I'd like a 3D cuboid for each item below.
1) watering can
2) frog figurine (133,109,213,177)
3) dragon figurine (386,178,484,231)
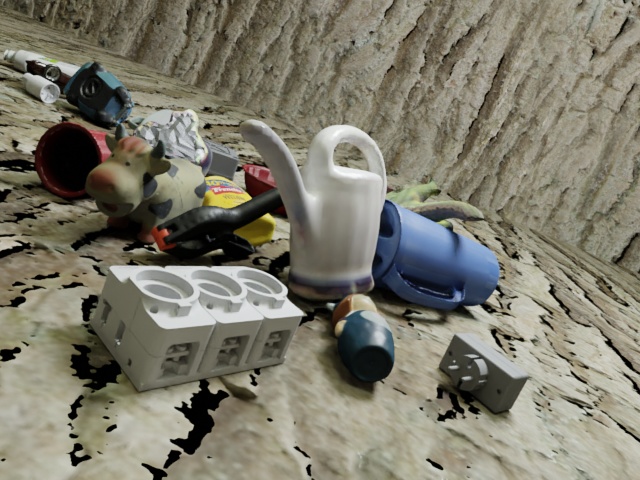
[{"bbox_3d":[0.002,-0.032,0.628,0.104,0.223,0.349,8,7,28],"label":"watering can"},{"bbox_3d":[-0.244,-0.117,0.792,0.122,0.140,0.157,39,-40,-17],"label":"frog figurine"},{"bbox_3d":[0.112,-0.054,0.962,0.243,0.122,0.410,-3,3,-7],"label":"dragon figurine"}]
